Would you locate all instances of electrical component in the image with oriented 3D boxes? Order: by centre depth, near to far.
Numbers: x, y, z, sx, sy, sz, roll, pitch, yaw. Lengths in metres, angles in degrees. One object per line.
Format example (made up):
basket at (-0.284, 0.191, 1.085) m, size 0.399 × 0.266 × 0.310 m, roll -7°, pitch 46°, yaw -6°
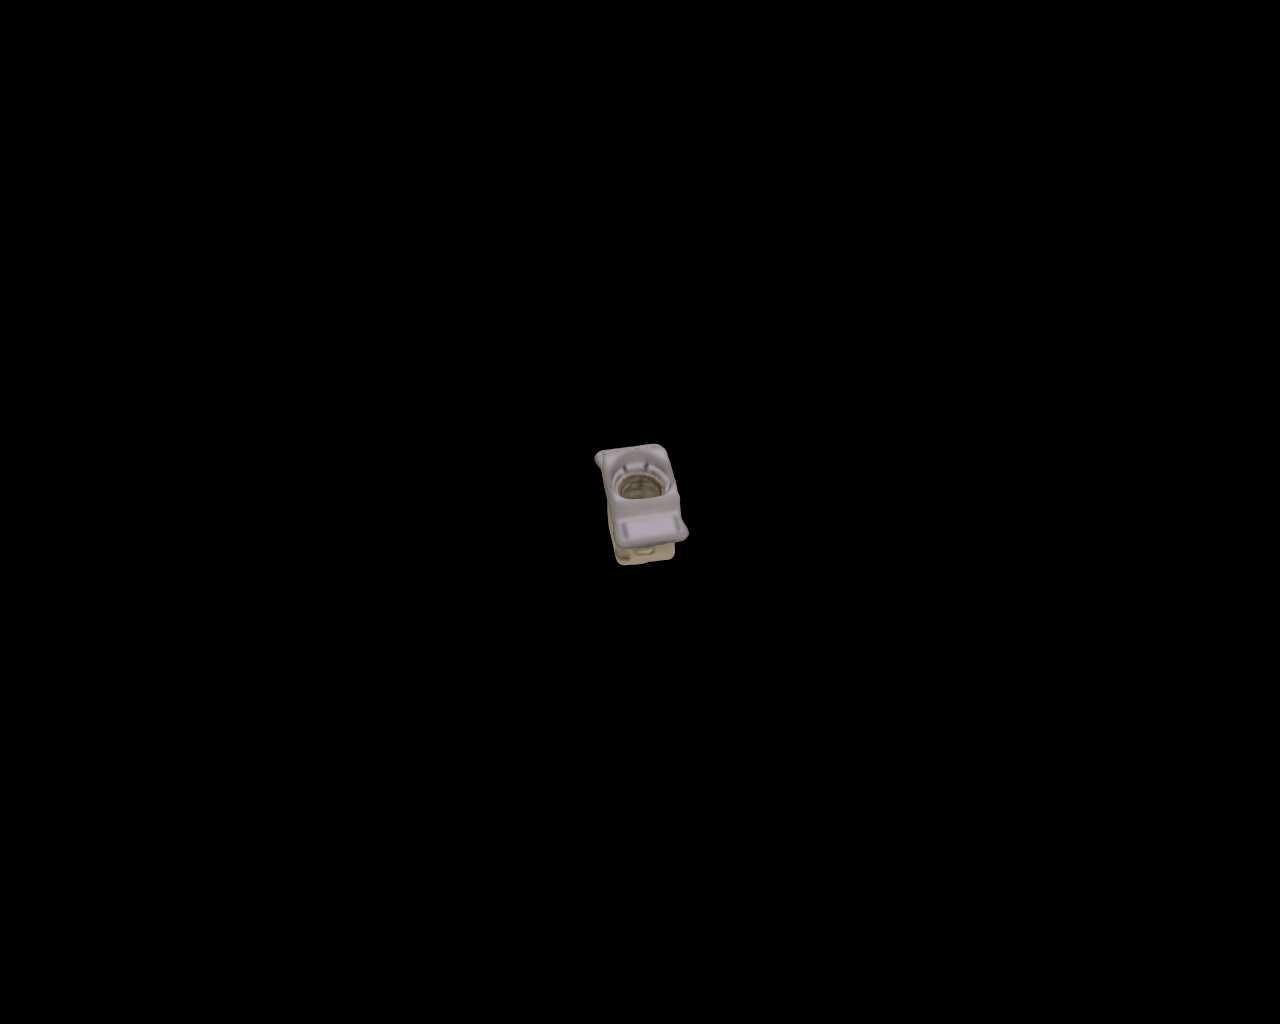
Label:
electrical component at (0.001, -0.003, 0.650) m, size 0.042 × 0.081 × 0.063 m, roll -7°, pitch -43°, yaw -6°
